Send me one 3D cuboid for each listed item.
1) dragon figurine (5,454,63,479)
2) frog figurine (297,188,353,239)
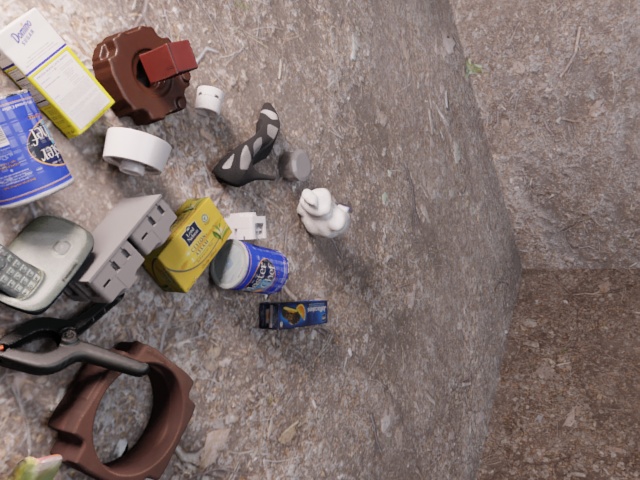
[{"bbox_3d":[-0.486,0.412,0.590,0.418,0.122,0.237,-50,136,-34],"label":"dragon figurine"},{"bbox_3d":[0.004,-0.065,1.297,0.122,0.138,0.159,-62,164,4],"label":"frog figurine"}]
